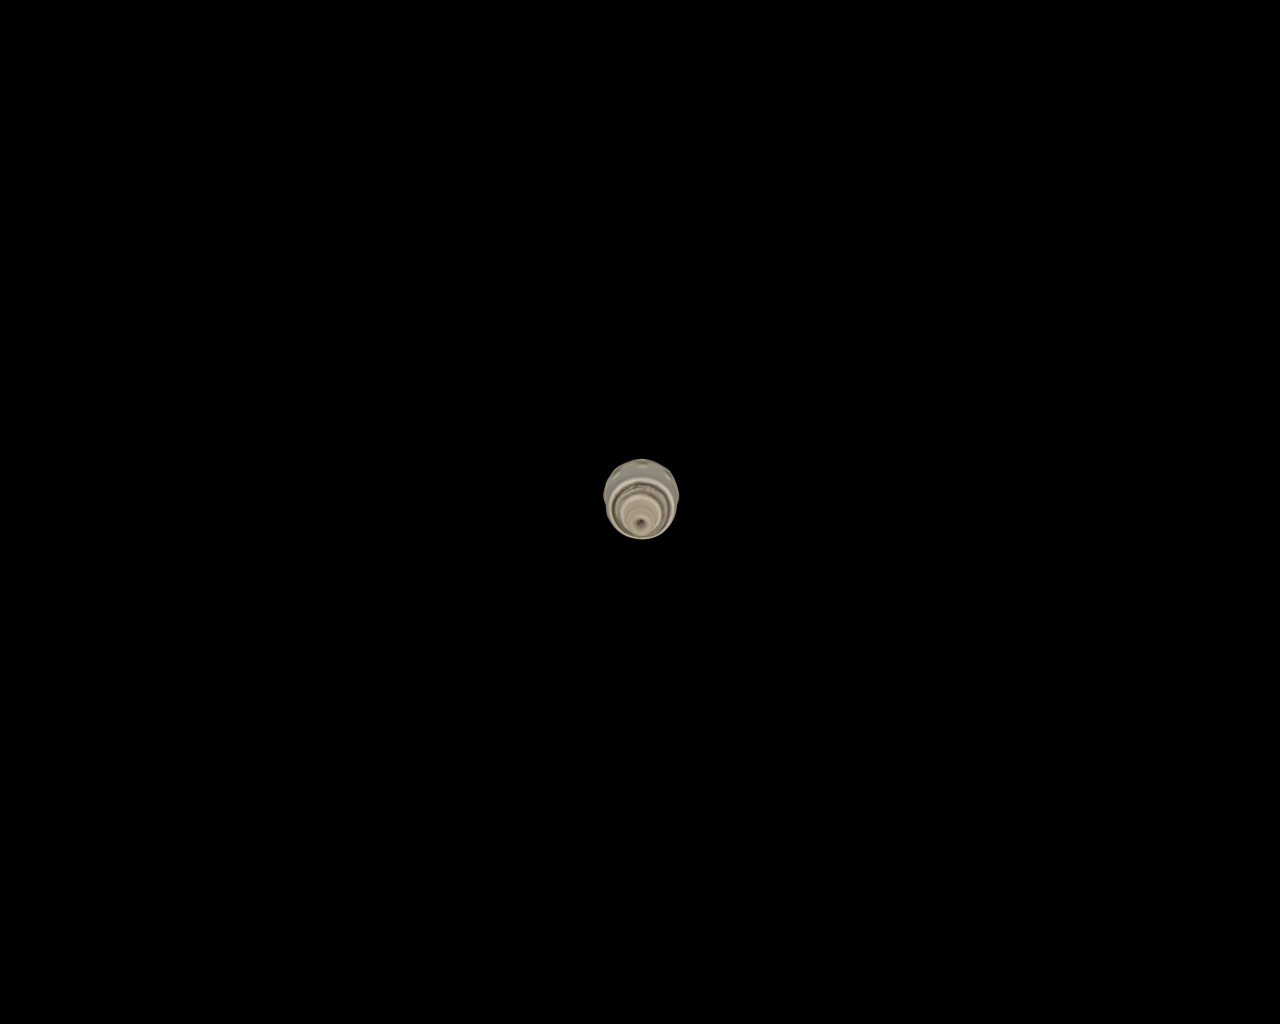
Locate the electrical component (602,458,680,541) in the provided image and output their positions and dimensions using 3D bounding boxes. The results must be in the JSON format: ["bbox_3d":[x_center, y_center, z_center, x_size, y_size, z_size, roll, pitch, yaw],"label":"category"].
[{"bbox_3d":[0.001,-0.003,0.650,0.048,0.048,0.062,0,20,0],"label":"electrical component"}]
